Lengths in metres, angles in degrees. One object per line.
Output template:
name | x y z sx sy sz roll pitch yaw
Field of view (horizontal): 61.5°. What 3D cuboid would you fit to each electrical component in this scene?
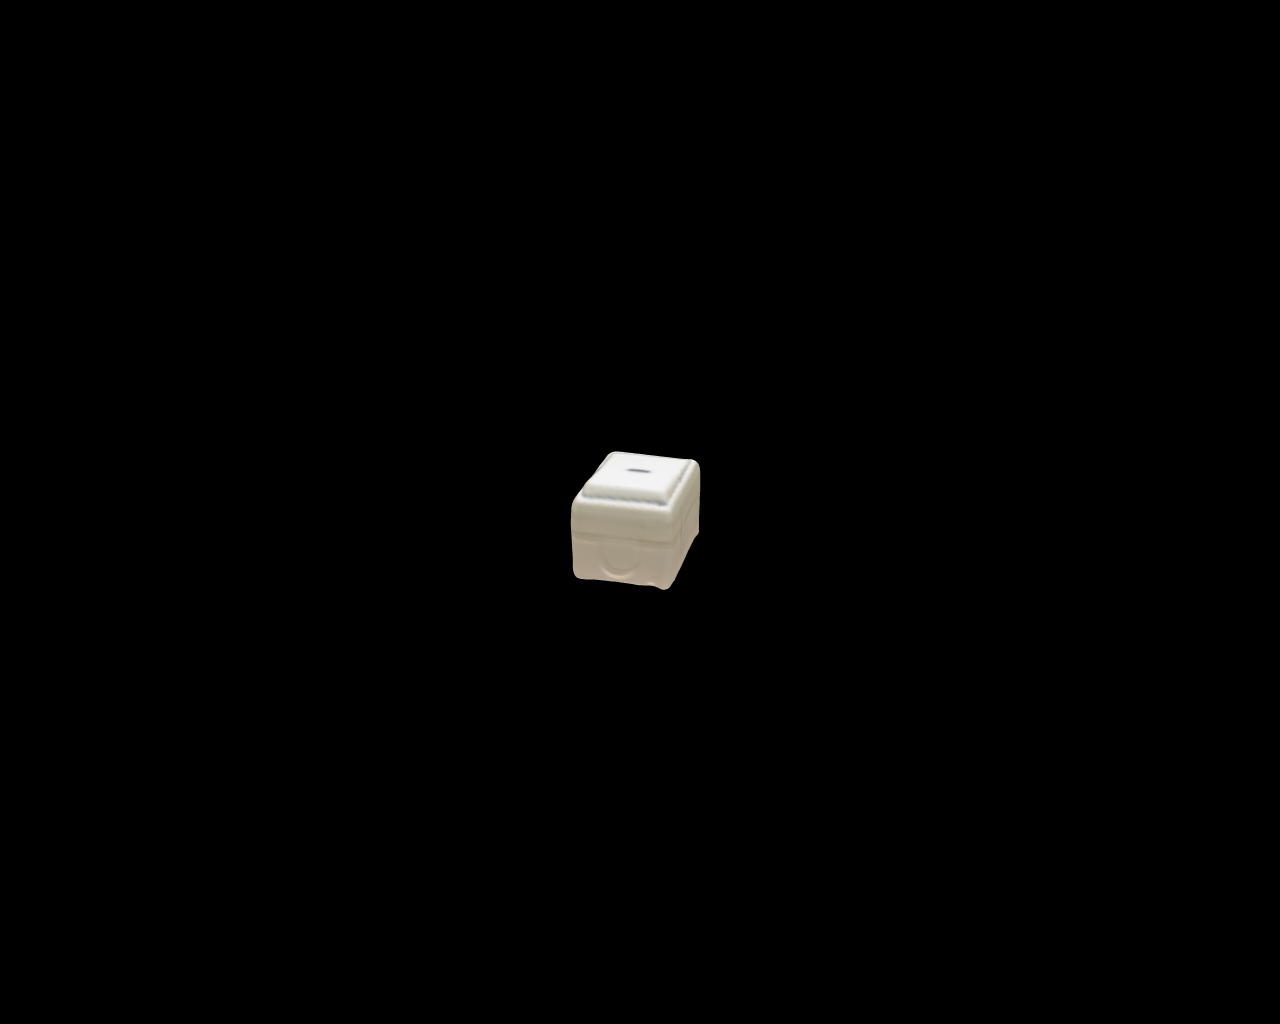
electrical component | 0.001 -0.003 0.650 0.062 0.061 0.096 7 27 14
